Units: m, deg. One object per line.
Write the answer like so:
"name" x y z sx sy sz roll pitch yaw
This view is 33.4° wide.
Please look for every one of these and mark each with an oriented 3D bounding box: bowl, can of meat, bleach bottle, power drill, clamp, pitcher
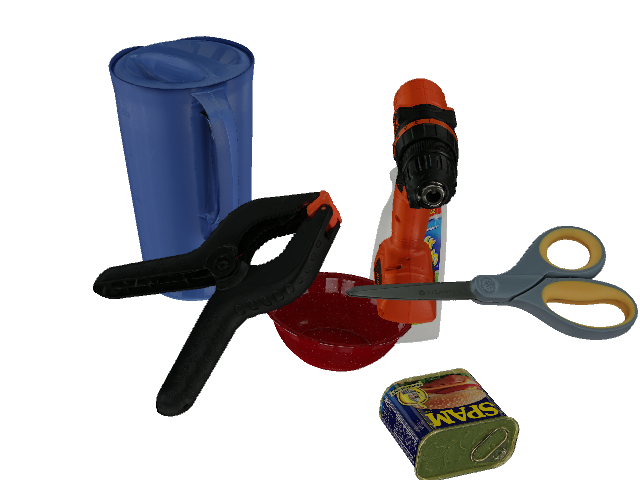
"bowl" 0.018 0.095 1.158 0.162 0.055 0.162 5 26 -3
"can of meat" 0.114 0.165 0.971 0.102 0.057 0.084 -7 31 -22
"bleach bottle" 0.109 0.001 1.347 0.102 0.251 0.068 -3 16 -18
"power drill" 0.083 -0.024 0.913 0.057 0.188 0.184 6 32 0
"clamp" -0.058 0.034 0.685 0.171 0.120 0.039 -29 -28 6
"pitcher" -0.122 -0.062 1.026 0.145 0.243 0.149 8 32 15

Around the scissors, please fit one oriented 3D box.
"scissors" 0.119 0.019 0.729 0.201 0.096 0.016 12 -37 -6
